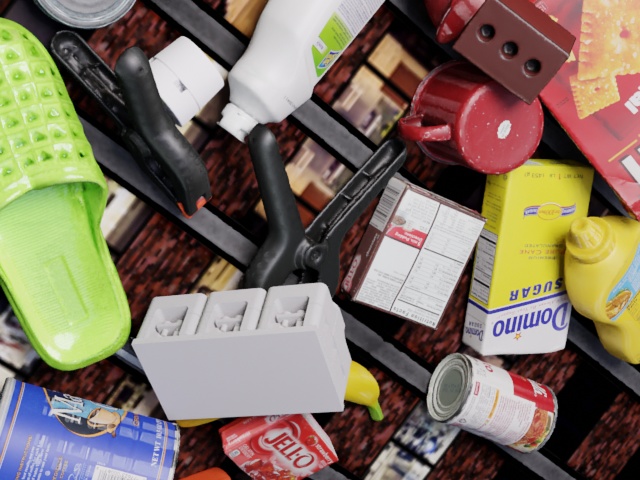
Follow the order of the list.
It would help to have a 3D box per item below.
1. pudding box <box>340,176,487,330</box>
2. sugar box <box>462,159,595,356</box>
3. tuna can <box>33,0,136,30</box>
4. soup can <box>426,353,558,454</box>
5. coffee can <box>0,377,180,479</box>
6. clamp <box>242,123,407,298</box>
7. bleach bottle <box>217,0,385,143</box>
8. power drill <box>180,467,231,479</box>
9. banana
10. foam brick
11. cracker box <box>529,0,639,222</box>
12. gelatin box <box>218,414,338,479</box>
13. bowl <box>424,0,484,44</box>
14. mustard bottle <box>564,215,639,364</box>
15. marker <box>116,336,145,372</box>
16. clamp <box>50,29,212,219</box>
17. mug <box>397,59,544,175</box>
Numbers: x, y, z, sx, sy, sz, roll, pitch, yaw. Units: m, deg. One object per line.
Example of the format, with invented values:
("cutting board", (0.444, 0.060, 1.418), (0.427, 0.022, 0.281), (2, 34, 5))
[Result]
("pudding box", (0.082, 0.013, 0.935), (0.090, 0.039, 0.113), (21, 99, -24))
("sugar box", (0.188, 0.016, 0.968), (0.093, 0.048, 0.176), (-1, 103, -23))
("tuna can", (-0.174, -0.198, 0.785), (0.086, 0.034, 0.086), (-5, 107, -18))
("soup can", (0.158, 0.151, 0.985), (0.102, 0.069, 0.068), (23, 97, -23))
("coffee can", (-0.193, 0.176, 0.837), (0.140, 0.103, 0.103), (18, 98, -15))
("clamp", (-0.006, 0.001, 0.890), (0.164, 0.036, 0.210), (-7, 118, -39))
("bleach bottle", (0.002, -0.185, 0.820), (0.251, 0.068, 0.102), (-53, 157, 2))
("power drill", (-0.092, 0.299, 0.943), (0.184, 0.057, 0.187), (-19, 110, -14))
("banana", (-0.027, 0.131, 0.930), (0.197, 0.037, 0.070), (3, 104, -20))
("foam brick", (0.151, -0.154, 0.829), (0.078, 0.051, 0.053), (37, 122, 1))
("cracker box", (0.263, -0.148, 0.884), (0.164, 0.072, 0.213), (-38, 99, 14))
("gelatin box", (-0.035, 0.177, 0.922), (0.073, 0.030, 0.089), (-29, 133, 4))
("bowl", (0.130, -0.232, 0.840), (0.162, 0.162, 0.055), (-44, 82, -3))
("mustard bottle", (0.266, 0.033, 0.960), (0.096, 0.058, 0.191), (-56, 137, -9))
("marker", (-0.176, 0.076, 0.871), (0.121, 0.020, 0.020), (37, 91, -25))
("clamp", (-0.126, -0.084, 0.793), (0.039, 0.120, 0.171), (-44, 119, -12))
("mug", (0.123, -0.099, 0.892), (0.117, 0.082, 0.093), (-8, 108, -18))
